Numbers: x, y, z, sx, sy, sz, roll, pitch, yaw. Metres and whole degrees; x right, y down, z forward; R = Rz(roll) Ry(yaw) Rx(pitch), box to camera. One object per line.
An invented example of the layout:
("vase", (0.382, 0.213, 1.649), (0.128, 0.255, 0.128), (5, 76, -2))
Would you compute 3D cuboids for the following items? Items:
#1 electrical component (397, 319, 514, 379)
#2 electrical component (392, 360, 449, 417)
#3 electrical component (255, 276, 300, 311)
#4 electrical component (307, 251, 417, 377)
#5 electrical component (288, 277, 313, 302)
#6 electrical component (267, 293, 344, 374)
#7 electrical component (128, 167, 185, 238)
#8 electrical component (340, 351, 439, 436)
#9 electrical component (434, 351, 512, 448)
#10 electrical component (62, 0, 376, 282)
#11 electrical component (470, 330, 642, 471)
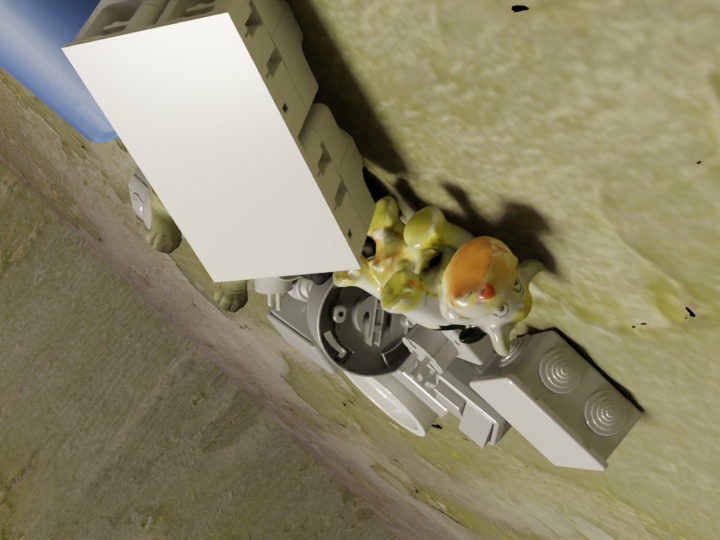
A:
("electrical component", (0.056, 0.047, 0.763), (0.047, 0.076, 0.066), (48, 166, -22))
("electrical component", (0.065, 0.083, 0.915), (0.066, 0.047, 0.076), (41, 167, 7))
("electrical component", (-0.085, -0.001, 1.041), (0.077, 0.044, 0.079), (22, 117, 57))
("electrical component", (0.010, 0.031, 0.815), (0.099, 0.099, 0.064), (47, 172, -20))
("electrical component", (-0.048, 0.015, 1.058), (0.035, 0.035, 0.061), (50, 163, -28))
("electrical component", (-0.040, 0.055, 1.099), (0.096, 0.061, 0.061), (32, 163, 38))
("electrical component", (-0.192, -0.075, 1.094), (0.051, 0.080, 0.080), (39, 167, 39))
("electrical component", (0.039, 0.097, 1.008), (0.108, 0.060, 0.108), (40, 167, 12))
("electrical component", (0.096, 0.095, 0.834), (0.062, 0.061, 0.096), (39, 166, 17))
("electrical component", (-0.073, -0.082, 0.636), (0.105, 0.060, 0.186), (-5, 134, 25))
("electrical component", (0.133, 0.088, 0.733), (0.100, 0.048, 0.100), (43, 167, -3))
